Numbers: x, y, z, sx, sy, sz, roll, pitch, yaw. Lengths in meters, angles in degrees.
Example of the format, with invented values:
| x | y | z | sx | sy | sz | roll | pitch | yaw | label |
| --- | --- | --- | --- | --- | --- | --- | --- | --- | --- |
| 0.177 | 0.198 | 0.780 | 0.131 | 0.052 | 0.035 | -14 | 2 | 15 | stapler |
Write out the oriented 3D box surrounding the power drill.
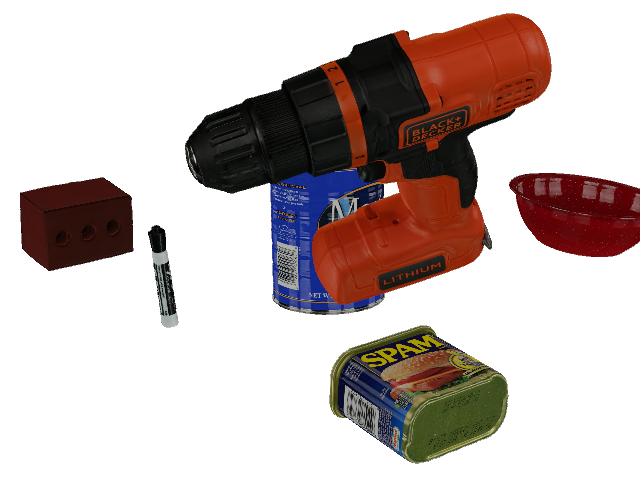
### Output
| x | y | z | sx | sy | sz | roll | pitch | yaw | label |
| --- | --- | --- | --- | --- | --- | --- | --- | --- | --- |
| 0.028 | -0.033 | 0.578 | 0.184 | 0.057 | 0.187 | -17 | -27 | -5 | power drill |

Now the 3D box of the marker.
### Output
| x | y | z | sx | sy | sz | roll | pitch | yaw | label |
| --- | --- | --- | --- | --- | --- | --- | --- | --- | --- |
| -0.175 | 0.040 | 1.188 | 0.020 | 0.121 | 0.020 | -4 | 24 | 2 | marker |

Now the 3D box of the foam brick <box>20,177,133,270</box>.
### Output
| x | y | z | sx | sy | sz | roll | pitch | yaw | label |
| --- | --- | --- | --- | --- | --- | --- | --- | --- | --- |
| -0.201 | -0.015 | 0.879 | 0.078 | 0.053 | 0.051 | -15 | 30 | -33 | foam brick |

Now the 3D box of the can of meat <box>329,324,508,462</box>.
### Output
| x | y | z | sx | sy | sz | roll | pitch | yaw | label |
| --- | --- | --- | --- | --- | --- | --- | --- | --- | --- |
| 0.072 | 0.110 | 0.766 | 0.101 | 0.057 | 0.084 | -14 | 27 | -34 | can of meat |

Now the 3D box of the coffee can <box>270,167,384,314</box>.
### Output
| x | y | z | sx | sy | sz | roll | pitch | yaw | label |
| --- | --- | --- | --- | --- | --- | --- | --- | --- | --- |
| 0.006 | -0.017 | 0.947 | 0.103 | 0.140 | 0.103 | -1 | 15 | 0 | coffee can |

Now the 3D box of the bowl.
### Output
| x | y | z | sx | sy | sz | roll | pitch | yaw | label |
| --- | --- | --- | --- | --- | --- | --- | --- | --- | --- |
| 0.272 | -0.023 | 1.106 | 0.162 | 0.055 | 0.162 | 5 | 19 | -2 | bowl |
